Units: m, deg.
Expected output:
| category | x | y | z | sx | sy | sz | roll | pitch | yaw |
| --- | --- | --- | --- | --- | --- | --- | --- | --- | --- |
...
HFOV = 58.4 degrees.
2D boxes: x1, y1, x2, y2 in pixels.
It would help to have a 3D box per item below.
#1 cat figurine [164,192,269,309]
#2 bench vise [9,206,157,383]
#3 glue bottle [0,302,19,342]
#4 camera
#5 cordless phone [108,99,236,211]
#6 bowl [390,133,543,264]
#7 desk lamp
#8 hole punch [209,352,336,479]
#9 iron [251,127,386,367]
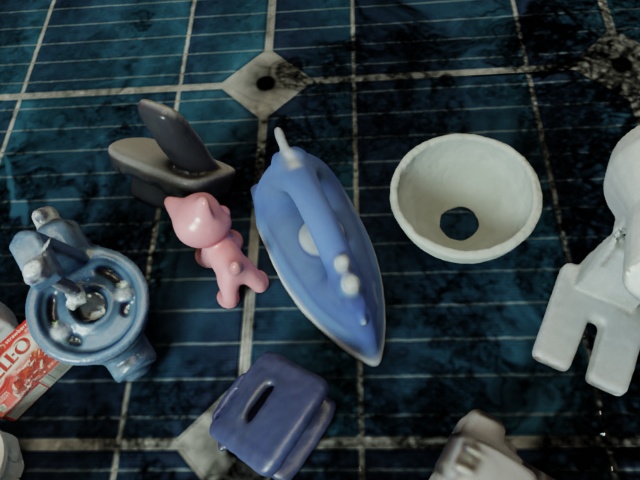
| category | x | y | z | sx | sy | sz | roll | pitch | yaw |
| --- | --- | --- | --- | --- | --- | --- | --- | --- | --- |
| cat figurine | -0.119 | 0.000 | 0.646 | 0.067 | 0.118 | 0.127 | -33 | 64 | -12 |
| bench vise | -0.266 | 0.039 | 0.580 | 0.207 | 0.220 | 0.122 | 33 | 69 | 21 |
| glue bottle | -0.396 | 0.075 | 0.600 | 0.078 | 0.173 | 0.037 | -37 | 64 | -14 |
| camera | 0.159 | 0.240 | 0.500 | 0.136 | 0.101 | 0.143 | 26 | 67 | 18 |
| cordless phone | -0.189 | -0.114 | 0.676 | 0.147 | 0.185 | 0.094 | 19 | 65 | 15 |
| bowl | 0.164 | -0.037 | 0.664 | 0.167 | 0.075 | 0.167 | -2 | 62 | 4 |
| desk lamp | 0.305 | 0.017 | 0.542 | 0.117 | 0.214 | 0.203 | 22 | 66 | 16 |
| hole punch | -0.050 | 0.171 | 0.562 | 0.101 | 0.091 | 0.109 | 29 | 68 | 19 |
| iron | 0.006 | 0.002 | 0.619 | 0.119 | 0.141 | 0.258 | -24 | 62 | -7 |
